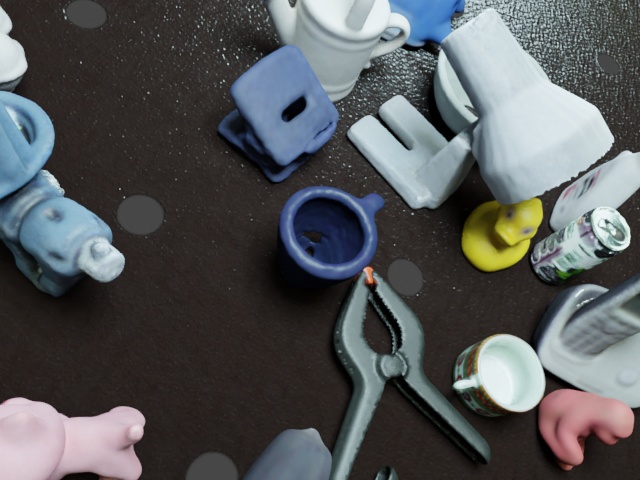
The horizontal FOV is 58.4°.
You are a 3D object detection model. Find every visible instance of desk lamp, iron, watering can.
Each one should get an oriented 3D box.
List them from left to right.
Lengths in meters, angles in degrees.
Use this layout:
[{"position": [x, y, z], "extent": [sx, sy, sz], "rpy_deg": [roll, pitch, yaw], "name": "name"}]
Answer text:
[{"position": [0.017, -0.245, 0.612], "extent": [0.173, 0.194, 0.101], "rpy_deg": [-15, 72, -26], "name": "watering can"}, {"position": [0.081, -0.360, 0.722], "extent": [0.258, 0.141, 0.119], "rpy_deg": [27, 59, -6], "name": "iron"}, {"position": [0.155, -0.114, 0.589], "extent": [0.203, 0.213, 0.118], "rpy_deg": [47, 59, 6], "name": "desk lamp"}]

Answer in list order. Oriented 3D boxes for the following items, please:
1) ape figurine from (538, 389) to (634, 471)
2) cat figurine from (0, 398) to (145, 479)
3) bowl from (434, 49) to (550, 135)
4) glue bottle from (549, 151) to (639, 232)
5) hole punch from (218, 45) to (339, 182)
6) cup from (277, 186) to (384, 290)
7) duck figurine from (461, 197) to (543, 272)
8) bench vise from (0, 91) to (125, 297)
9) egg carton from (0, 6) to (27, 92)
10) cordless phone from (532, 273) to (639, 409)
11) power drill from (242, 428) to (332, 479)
[{"position": [0.264, 0.180, 0.560], "extent": [0.078, 0.092, 0.076], "rpy_deg": [-10, 69, -24], "name": "ape figurine"}, {"position": [-0.186, 0.142, 0.396], "extent": [0.128, 0.117, 0.067], "rpy_deg": [1, 65, -20], "name": "cat figurine"}, {"position": [0.206, -0.173, 0.717], "extent": [0.168, 0.074, 0.167], "rpy_deg": [8, 63, -16], "name": "bowl"}, {"position": [0.338, -0.067, 0.658], "extent": [0.037, 0.173, 0.078], "rpy_deg": [33, 59, -3], "name": "glue bottle"}, {"position": [-0.036, -0.133, 0.599], "extent": [0.101, 0.091, 0.109], "rpy_deg": [42, 59, 3], "name": "hole punch"}, {"position": [0.005, 0.002, 0.547], "extent": [0.118, 0.095, 0.091], "rpy_deg": [-35, 81, -30], "name": "cup"}, {"position": [0.215, -0.019, 0.640], "extent": [0.077, 0.086, 0.105], "rpy_deg": [45, 59, 5], "name": "duck figurine"}, {"position": [-0.225, -0.062, 0.420], "extent": [0.207, 0.219, 0.121], "rpy_deg": [24, 60, -8], "name": "bench vise"}, {"position": [-0.352, -0.172, 0.513], "extent": [0.151, 0.069, 0.107], "rpy_deg": [-21, 74, -27], "name": "egg carton"}, {"position": [0.321, 0.092, 0.569], "extent": [0.148, 0.185, 0.094], "rpy_deg": [25, 60, -8], "name": "cordless phone"}, {"position": [-0.079, 0.230, 0.341], "extent": [0.075, 0.208, 0.230], "rpy_deg": [30, 59, -4], "name": "power drill"}]
